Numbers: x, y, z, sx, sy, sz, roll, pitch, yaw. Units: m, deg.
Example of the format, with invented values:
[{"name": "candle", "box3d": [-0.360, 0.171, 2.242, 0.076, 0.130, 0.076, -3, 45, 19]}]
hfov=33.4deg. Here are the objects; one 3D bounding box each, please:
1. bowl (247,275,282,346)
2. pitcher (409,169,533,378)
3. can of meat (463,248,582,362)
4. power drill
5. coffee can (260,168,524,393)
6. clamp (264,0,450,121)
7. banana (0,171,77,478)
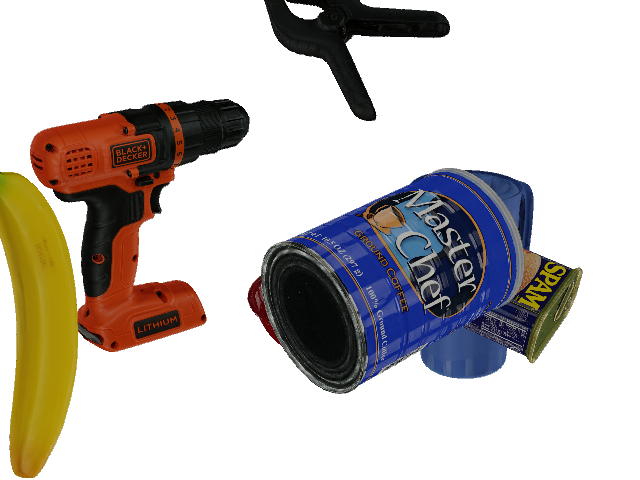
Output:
[{"name": "bowl", "box3d": [0.002, 0.081, 1.147, 0.162, 0.055, 0.162, 1, 27, -1]}, {"name": "pitcher", "box3d": [0.186, 0.039, 1.316, 0.149, 0.243, 0.145, 1, 22, 9]}, {"name": "can of meat", "box3d": [0.175, 0.050, 0.961, 0.084, 0.057, 0.101, 24, 44, 23]}, {"name": "power drill", "box3d": [-0.135, -0.016, 0.855, 0.184, 0.188, 0.057, -15, 25, -33]}, {"name": "coffee can", "box3d": [0.047, 0.023, 0.693, 0.140, 0.103, 0.103, -25, 13, -31]}, {"name": "clamp", "box3d": [0.024, -0.190, 0.933, 0.120, 0.171, 0.039, -40, -20, -19]}, {"name": "banana", "box3d": [-0.176, 0.042, 0.643, 0.037, 0.198, 0.069, 5, 19, 34]}]
